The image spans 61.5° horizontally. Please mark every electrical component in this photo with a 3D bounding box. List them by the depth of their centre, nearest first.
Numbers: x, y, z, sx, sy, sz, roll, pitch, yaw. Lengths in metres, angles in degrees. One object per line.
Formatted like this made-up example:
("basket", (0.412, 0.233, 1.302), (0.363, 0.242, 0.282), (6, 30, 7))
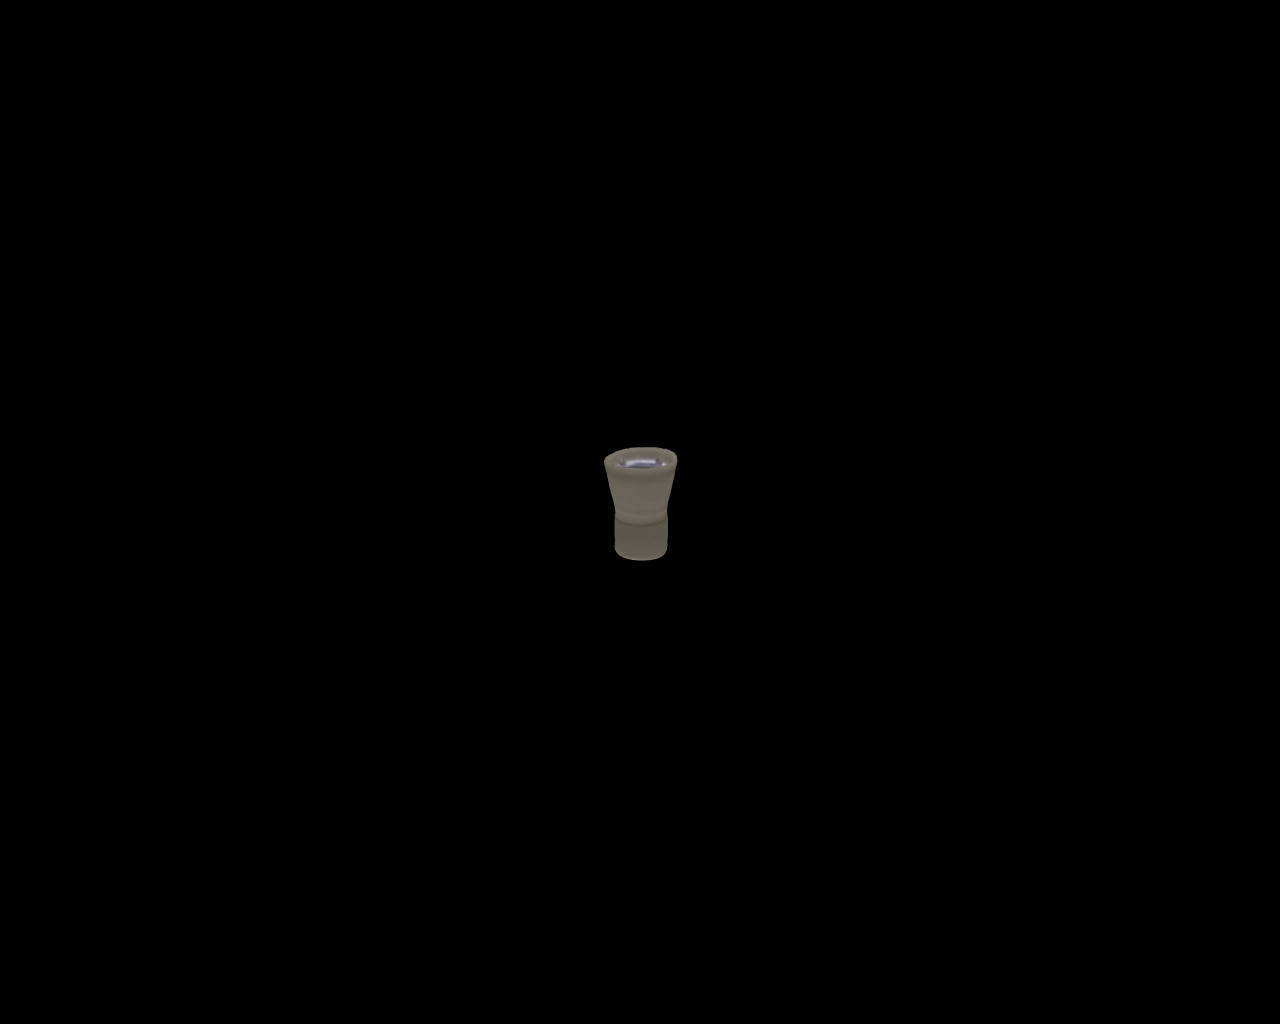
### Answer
("electrical component", (0.001, -0.003, 0.650), (0.044, 0.065, 0.044), (0, 21, 0))
